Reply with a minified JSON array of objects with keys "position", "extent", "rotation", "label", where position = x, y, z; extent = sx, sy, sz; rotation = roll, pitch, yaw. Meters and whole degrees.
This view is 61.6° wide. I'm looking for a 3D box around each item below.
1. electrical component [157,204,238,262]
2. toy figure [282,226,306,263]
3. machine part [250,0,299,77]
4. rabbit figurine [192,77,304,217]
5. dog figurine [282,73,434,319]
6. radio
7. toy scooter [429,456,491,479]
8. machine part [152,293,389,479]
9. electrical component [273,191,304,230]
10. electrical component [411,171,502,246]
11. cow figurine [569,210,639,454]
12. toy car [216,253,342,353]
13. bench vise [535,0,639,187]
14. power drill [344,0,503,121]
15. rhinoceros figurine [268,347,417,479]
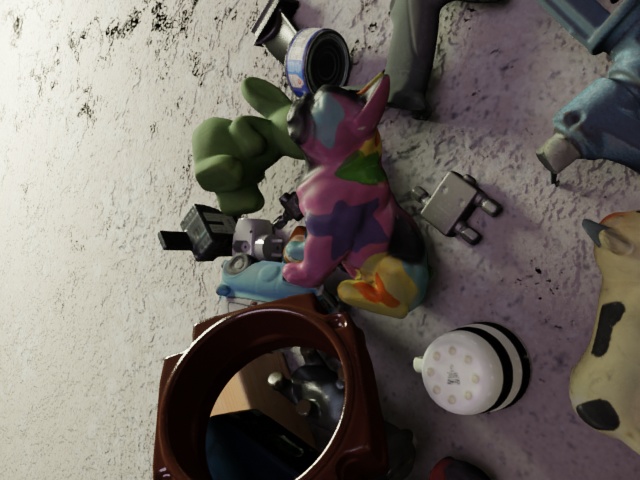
[{"position":[-0.163,-0.010,0.752],"extent":[0.047,0.119,0.075],"rotation":[-47,56,28],"label":"electrical component"},{"position":[-0.001,-0.003,0.655],"extent":[0.154,0.057,0.064],"rotation":[-43,22,32],"label":"toy figure"},{"position":[-0.048,-0.276,0.729],"extent":[0.084,0.039,0.139],"rotation":[-43,59,24],"label":"machine part"},{"position":[-0.066,-0.124,0.691],"extent":[0.170,0.121,0.159],"rotation":[-16,56,7],"label":"rabbit figurine"},{"position":[0.047,-0.050,0.531],"extent":[0.192,0.108,0.219],"rotation":[19,110,-1],"label":"dog figurine"},{"position":[-0.037,0.277,0.542],"extent":[0.230,0.073,0.131],"rotation":[22,94,32],"label":"radio"},{"position":[0.103,0.303,0.526],"extent":[0.135,0.075,0.183],"rotation":[-7,79,40],"label":"toy scooter"},{"position":[-0.048,0.160,0.502],"extent":[0.201,0.087,0.201],"rotation":[-16,48,9],"label":"machine part"},{"position":[-0.013,-0.060,0.663],"extent":[0.102,0.078,0.045],"rotation":[-41,82,34],"label":"electrical component"},{"position":[0.138,-0.039,0.557],"extent":[0.094,0.021,0.063],"rotation":[45,114,35],"label":"electrical component"},{"position":[0.252,0.060,0.415],"extent":[0.127,0.085,0.194],"rotation":[24,103,33],"label":"cow figurine"},{"position":[-0.060,0.086,0.648],"extent":[0.162,0.109,0.103],"rotation":[7,58,34],"label":"toy car"},{"position":[0.224,-0.170,0.418],"extent":[0.223,0.129,0.241],"rotation":[-44,78,21],"label":"bench vise"},{"position":[0.084,-0.243,0.592],"extent":[0.232,0.086,0.207],"rotation":[22,93,37],"label":"power drill"},{"position":[0.022,0.189,0.584],"extent":[0.073,0.112,0.191],"rotation":[-40,34,-19],"label":"rhinoceros figurine"}]
